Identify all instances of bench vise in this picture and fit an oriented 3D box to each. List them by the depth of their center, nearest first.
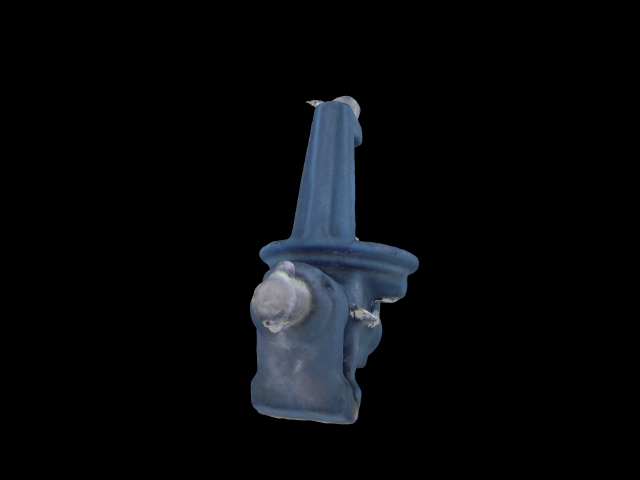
[{"bbox_3d":[0.016,0.001,0.400,0.121,0.220,0.207,0,5,-2],"label":"bench vise"}]
